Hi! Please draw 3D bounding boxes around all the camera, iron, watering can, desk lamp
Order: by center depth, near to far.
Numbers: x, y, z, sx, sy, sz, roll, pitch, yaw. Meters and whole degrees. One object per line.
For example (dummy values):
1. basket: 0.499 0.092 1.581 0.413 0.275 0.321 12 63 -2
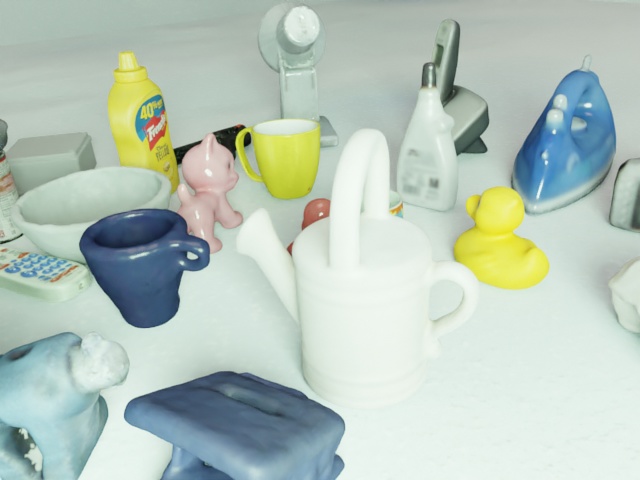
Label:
1. watering can: 0.022 0.017 0.413 0.173 0.194 0.101 -3 28 1
2. camera: 0.407 -0.069 0.627 0.142 0.101 0.137 14 33 29
3. iron: 0.313 -0.143 0.732 0.118 0.141 0.259 13 33 28
4. desk lamp: -0.034 -0.282 0.954 0.118 0.214 0.203 -8 29 -8

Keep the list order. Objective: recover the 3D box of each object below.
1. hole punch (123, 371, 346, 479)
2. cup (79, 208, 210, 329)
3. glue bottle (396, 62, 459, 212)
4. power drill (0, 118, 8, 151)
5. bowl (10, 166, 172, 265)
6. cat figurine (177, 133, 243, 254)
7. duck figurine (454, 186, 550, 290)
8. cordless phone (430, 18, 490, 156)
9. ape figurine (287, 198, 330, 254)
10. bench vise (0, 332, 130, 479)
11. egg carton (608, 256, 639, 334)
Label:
1. hole punch: -0.048 0.117 0.344 0.108 0.091 0.101 13 33 29
2. cup: -0.145 0.031 0.511 0.117 0.095 0.092 6 30 18
3. glue bottle: 0.129 -0.123 0.682 0.077 0.173 0.037 19 36 36
4. power drill: -0.340 0.012 0.449 0.230 0.209 0.075 -12 29 -15
5. bowl: -0.244 -0.020 0.638 0.167 0.075 0.167 -3 28 2
6. cat figurine: -0.134 -0.063 0.660 0.067 0.118 0.128 3 29 12
7. duck figurine: 0.177 -0.008 0.555 0.078 0.086 0.104 -17 31 -23
8. cordless phone: 0.195 -0.225 0.852 0.094 0.185 0.147 -10 29 -11
9. ape figurine: 0.005 0.002 0.551 0.077 0.092 0.076 -3 28 2
10. bench vise: -0.229 0.052 0.349 0.208 0.220 0.121 -11 29 -13
11. egg carton: 0.296 0.063 0.427 0.107 0.069 0.150 -6 28 -5
